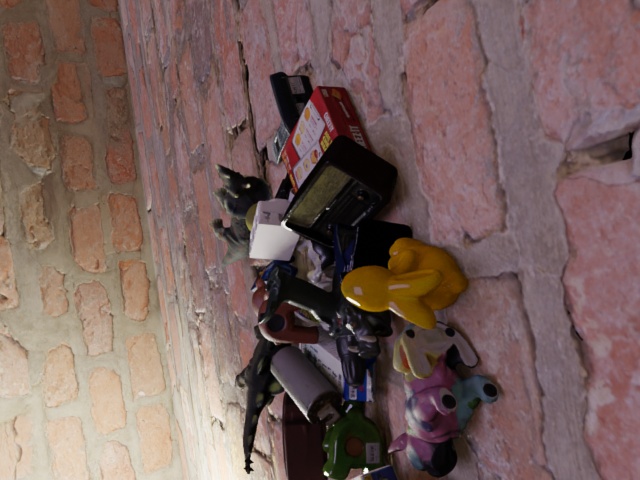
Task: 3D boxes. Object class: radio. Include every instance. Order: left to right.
[{"bbox_3d":[0.032,-0.073,0.959,0.229,0.131,0.073,-47,18,55],"label":"radio"}]

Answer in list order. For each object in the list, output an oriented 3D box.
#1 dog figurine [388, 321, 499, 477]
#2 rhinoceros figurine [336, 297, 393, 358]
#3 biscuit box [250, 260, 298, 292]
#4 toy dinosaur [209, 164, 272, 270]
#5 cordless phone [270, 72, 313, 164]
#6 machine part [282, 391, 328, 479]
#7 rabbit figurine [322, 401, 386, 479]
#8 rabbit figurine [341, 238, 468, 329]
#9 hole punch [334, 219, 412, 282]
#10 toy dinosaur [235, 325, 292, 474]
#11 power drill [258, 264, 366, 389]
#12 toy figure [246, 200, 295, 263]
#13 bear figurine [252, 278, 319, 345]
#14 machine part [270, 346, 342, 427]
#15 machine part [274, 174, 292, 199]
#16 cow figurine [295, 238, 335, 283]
[{"bbox_3d":[0.163,0.252,0.831,0.192,0.108,0.219,61,148,34],"label":"dog figurine"},{"bbox_3d":[0.080,0.111,0.946,0.073,0.112,0.190,-46,48,53],"label":"rhinoceros figurine"},{"bbox_3d":[-0.113,0.097,1.303,0.063,0.059,0.202,-63,11,-20],"label":"biscuit box"},{"bbox_3d":[-0.216,-0.036,1.471,0.192,0.131,0.404,50,144,46],"label":"toy dinosaur"},{"bbox_3d":[-0.078,-0.264,1.188,0.184,0.089,0.146,131,126,-60],"label":"cordless phone"},{"bbox_3d":[-0.031,0.420,1.162,0.201,0.087,0.201,-83,-12,-84],"label":"machine part"},{"bbox_3d":[0.047,0.390,1.072,0.170,0.121,0.159,127,135,-72],"label":"rabbit figurine"},{"bbox_3d":[0.120,0.074,0.796,0.162,0.173,0.121,-147,60,-61],"label":"rabbit figurine"},{"bbox_3d":[0.083,0.025,0.905,0.092,0.142,0.115,5,87,60],"label":"hole punch"},{"bbox_3d":[-0.126,0.305,1.246,0.198,0.105,0.471,125,159,-52],"label":"toy dinosaur"},{"bbox_3d":[-0.003,0.138,0.977,0.086,0.207,0.232,123,158,-59],"label":"power drill"},{"bbox_3d":[-0.112,-0.011,1.252,0.082,0.089,0.179,17,141,30],"label":"toy figure"},{"bbox_3d":[-0.079,0.147,1.144,0.196,0.132,0.120,-129,33,-80],"label":"bear figurine"},{"bbox_3d":[-0.030,0.284,1.068,0.243,0.079,0.079,34,125,54],"label":"machine part"},{"bbox_3d":[-0.090,-0.094,1.271,0.138,0.039,0.084,112,168,-52],"label":"machine part"},{"bbox_3d":[-0.004,-0.004,1.118,0.167,0.068,0.098,67,148,27],"label":"cow figurine"}]
